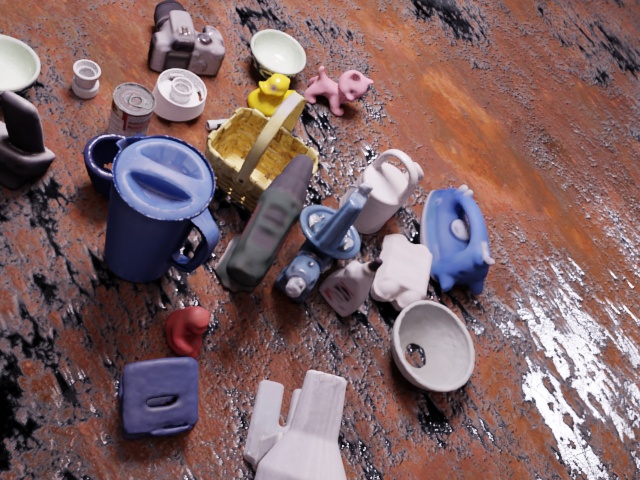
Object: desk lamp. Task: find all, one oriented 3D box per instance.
[{"bbox_3d":[-0.032,0.275,0.788,0.118,0.213,0.203,19,56,-16],"label":"desk lamp"}]

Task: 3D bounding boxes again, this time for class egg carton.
[{"bbox_3d":[0.156,0.063,1.095,0.107,0.069,0.150,25,54,-12],"label":"egg carton"}]

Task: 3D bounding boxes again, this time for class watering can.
[{"bbox_3d":[0.125,-0.104,1.097,0.101,0.193,0.173,40,53,-1],"label":"watering can"}]

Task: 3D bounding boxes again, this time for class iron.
[{"bbox_3d":[0.285,-0.024,1.165,0.119,0.141,0.258,7,60,-23],"label":"iron"}]

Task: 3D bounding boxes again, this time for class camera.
[{"bbox_3d":[-0.268,-0.410,1.133,0.143,0.100,0.136,-4,65,-28],"label":"camera"}]

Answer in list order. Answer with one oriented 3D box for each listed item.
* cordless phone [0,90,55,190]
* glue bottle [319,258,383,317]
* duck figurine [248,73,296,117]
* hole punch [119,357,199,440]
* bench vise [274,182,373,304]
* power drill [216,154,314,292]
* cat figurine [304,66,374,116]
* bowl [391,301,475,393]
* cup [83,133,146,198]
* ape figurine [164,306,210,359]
[{"bbox_3d":[-0.470,-0.174,0.842,0.148,0.184,0.094,28,54,-10],"label":"cordless phone"},{"bbox_3d":[0.061,0.070,0.978,0.078,0.173,0.037,45,53,3],"label":"glue bottle"},{"bbox_3d":[-0.088,-0.302,1.171,0.105,0.086,0.077,-8,66,-30],"label":"duck figurine"},{"bbox_3d":[-0.221,0.222,0.800,0.109,0.091,0.101,-1,63,-27],"label":"hole punch"},{"bbox_3d":[0.020,0.008,0.964,0.122,0.219,0.207,21,55,-15],"label":"bench vise"},{"bbox_3d":[-0.094,-0.009,0.923,0.076,0.208,0.230,29,54,-9],"label":"power drill"},{"bbox_3d":[0.045,-0.335,1.238,0.128,0.117,0.067,21,55,-15],"label":"cat figurine"},{"bbox_3d":[0.190,0.199,1.031,0.168,0.074,0.167,12,58,-20],"label":"bowl"},{"bbox_3d":[-0.332,-0.120,0.938,0.092,0.094,0.118,38,53,-3],"label":"cup"},{"bbox_3d":[-0.194,0.130,0.866,0.076,0.092,0.078,47,53,5],"label":"ape figurine"}]
